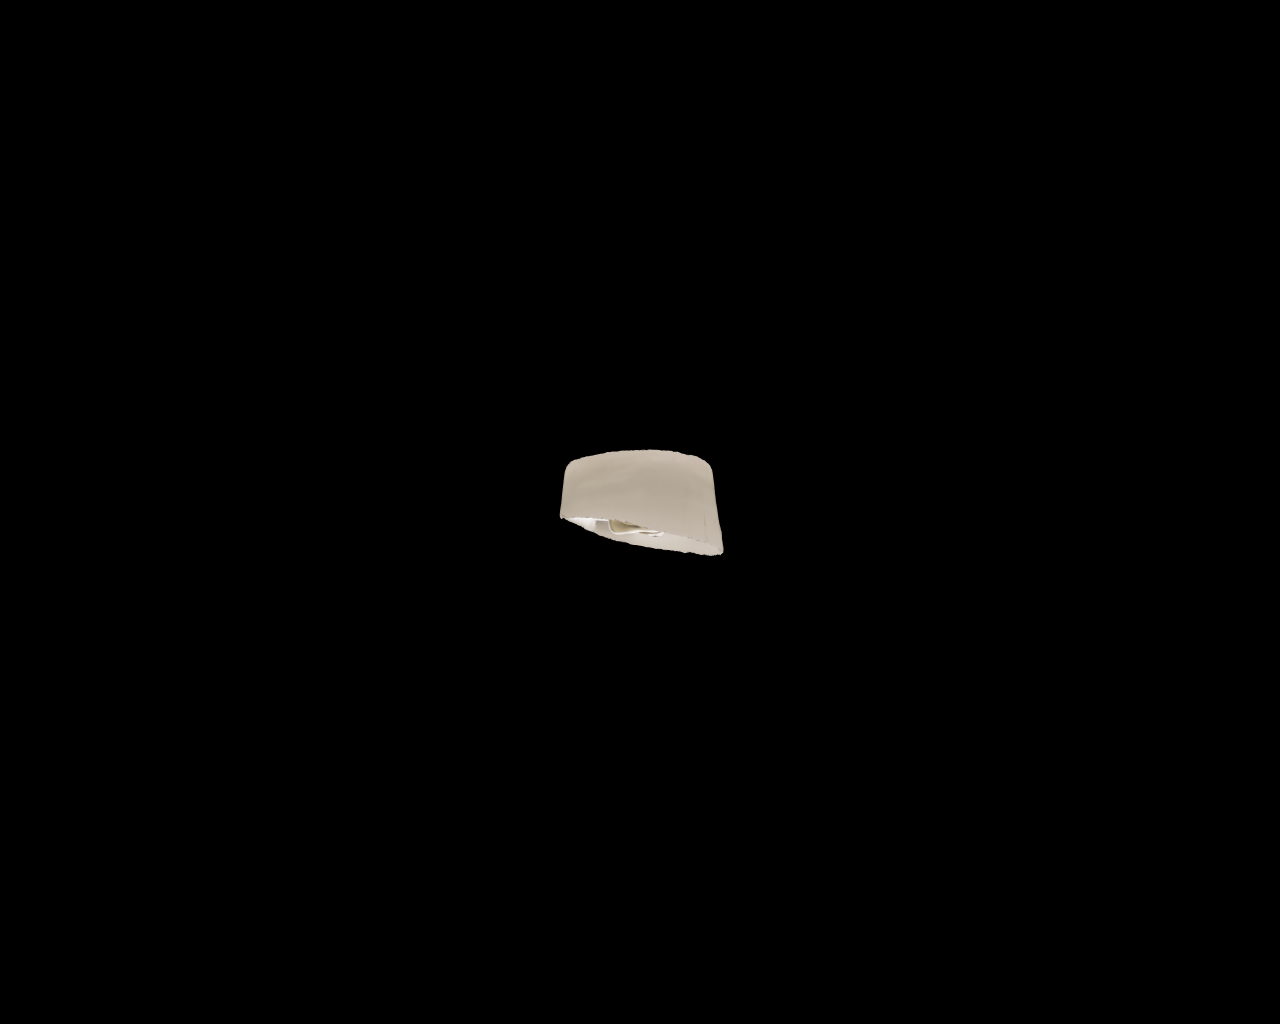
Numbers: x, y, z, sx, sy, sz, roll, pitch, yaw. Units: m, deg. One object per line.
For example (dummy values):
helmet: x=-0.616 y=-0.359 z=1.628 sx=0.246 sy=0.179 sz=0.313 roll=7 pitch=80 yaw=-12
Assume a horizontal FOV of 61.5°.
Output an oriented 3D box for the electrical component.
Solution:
electrical component: x=0.001 y=-0.003 z=0.650 sx=0.099 sy=0.064 sz=0.099 roll=0 pitch=-13 yaw=0
